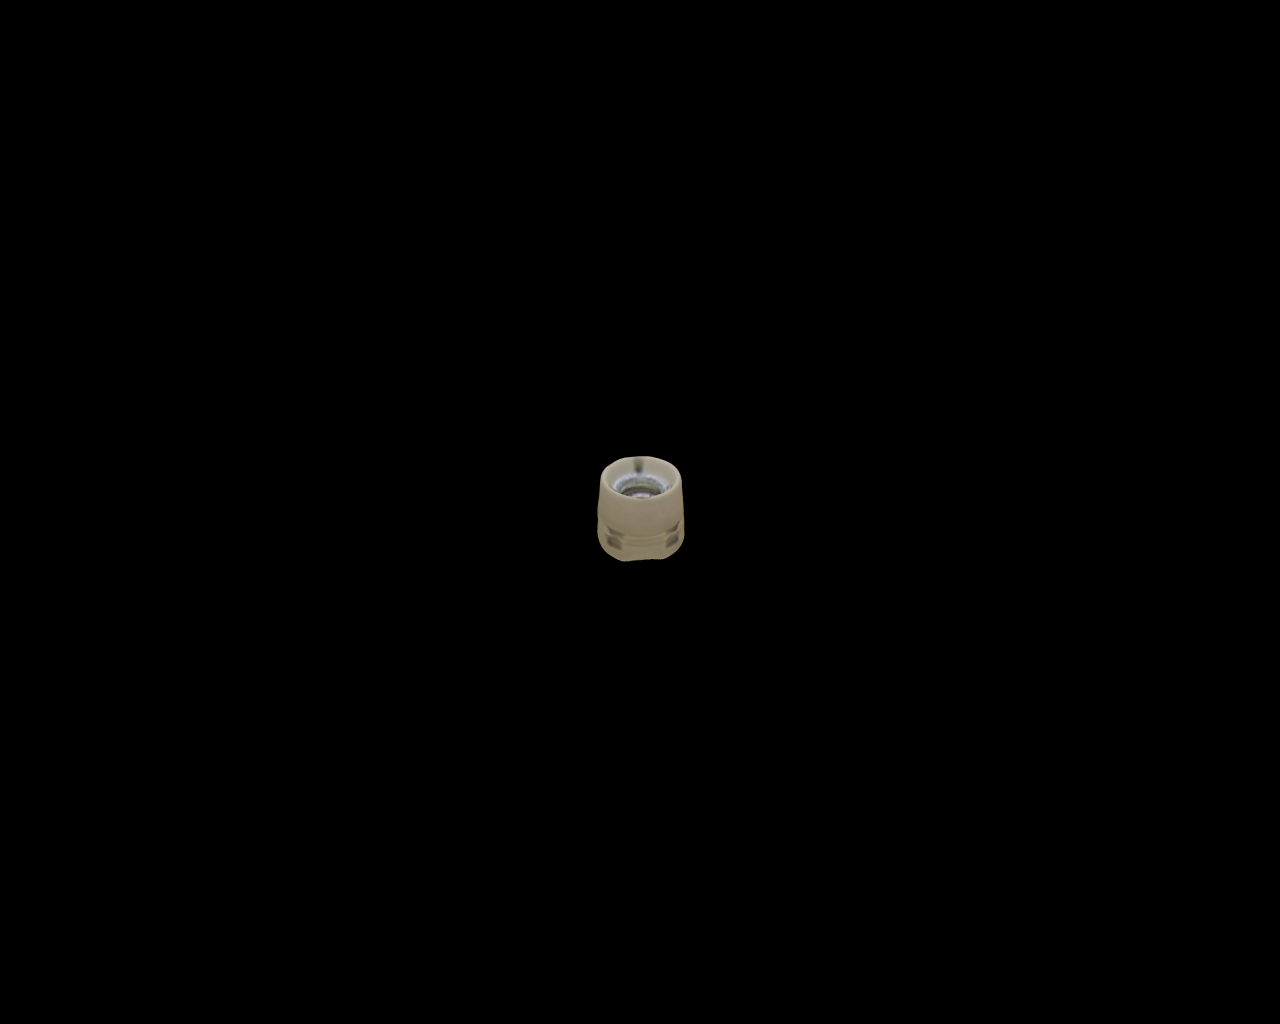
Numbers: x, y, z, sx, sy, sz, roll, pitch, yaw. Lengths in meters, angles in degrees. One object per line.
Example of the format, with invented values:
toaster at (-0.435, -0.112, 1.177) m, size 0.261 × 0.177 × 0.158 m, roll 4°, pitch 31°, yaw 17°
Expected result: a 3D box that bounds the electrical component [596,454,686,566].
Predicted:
electrical component at (0.001, -0.003, 0.650) m, size 0.055 × 0.047 × 0.055 m, roll 0°, pitch 36°, yaw 0°
